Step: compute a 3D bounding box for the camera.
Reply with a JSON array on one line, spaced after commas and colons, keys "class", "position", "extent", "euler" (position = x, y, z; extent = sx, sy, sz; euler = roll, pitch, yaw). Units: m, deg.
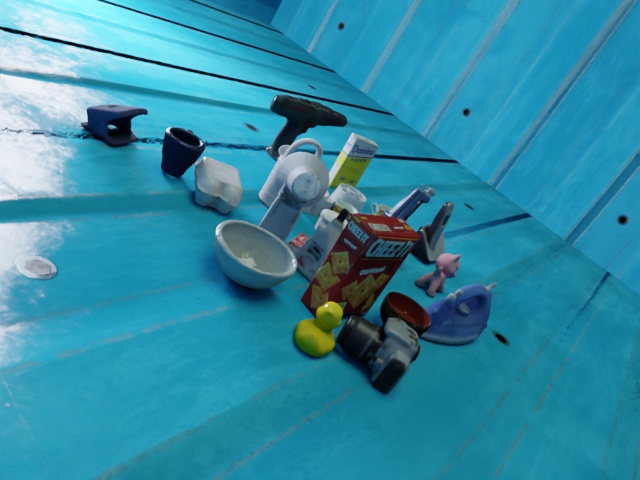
[{"class": "camera", "position": [0.109, 0.183, 1.053], "extent": [0.137, 0.100, 0.143], "euler": [33, 23, 2]}]

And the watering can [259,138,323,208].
[{"class": "watering can", "position": [-0.069, -0.171, 1.413], "extent": [0.172, 0.194, 0.101], "euler": [45, 26, 28]}]

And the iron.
[{"class": "iron", "position": [0.318, 0.155, 1.318], "extent": [0.259, 0.141, 0.118], "euler": [1, 38, -51]}]

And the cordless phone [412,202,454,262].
[{"class": "cordless phone", "position": [0.350, -0.030, 1.669], "extent": [0.094, 0.185, 0.148], "euler": [41, 24, 19]}]

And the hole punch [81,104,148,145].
[{"class": "hole punch", "position": [-0.452, -0.271, 1.261], "extent": [0.101, 0.091, 0.109], "euler": [34, 23, 4]}]

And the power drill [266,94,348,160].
[{"class": "power drill", "position": [-0.060, -0.327, 1.713], "extent": [0.230, 0.208, 0.075], "euler": [23, 25, -20]}]

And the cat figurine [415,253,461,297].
[{"class": "cat figurine", "position": [0.322, 0.079, 1.504], "extent": [0.067, 0.117, 0.128], "euler": [40, 24, 19]}]

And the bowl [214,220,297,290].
[{"class": "bowl", "position": [-0.131, 0.040, 1.070], "extent": [0.168, 0.074, 0.167], "euler": [27, 24, -13]}]

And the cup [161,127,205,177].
[{"class": "cup", "position": [-0.314, -0.195, 1.279], "extent": [0.092, 0.095, 0.117], "euler": [25, 24, -17]}]

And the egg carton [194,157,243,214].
[{"class": "egg carton", "position": [-0.229, -0.123, 1.276], "extent": [0.107, 0.069, 0.150], "euler": [20, 26, -26]}]

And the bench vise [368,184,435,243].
[{"class": "bench vise", "position": [0.199, -0.047, 1.471], "extent": [0.121, 0.219, 0.208], "euler": [44, 26, 25]}]

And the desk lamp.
[{"class": "desk lamp", "position": [-0.062, -0.069, 1.195], "extent": [0.118, 0.213, 0.203], "euler": [27, 24, -11]}]

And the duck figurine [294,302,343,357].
[{"class": "duck figurine", "position": [0.006, 0.150, 1.009], "extent": [0.077, 0.086, 0.105], "euler": [35, 23, 7]}]

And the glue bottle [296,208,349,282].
[{"class": "glue bottle", "position": [0.011, 0.004, 1.192], "extent": [0.078, 0.173, 0.037], "euler": [41, 25, 20]}]
